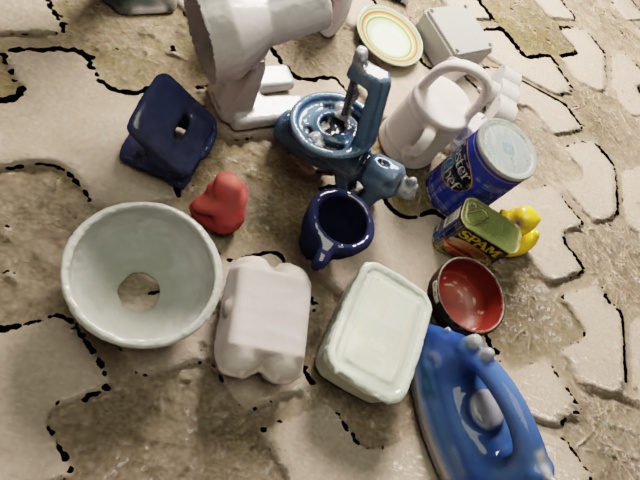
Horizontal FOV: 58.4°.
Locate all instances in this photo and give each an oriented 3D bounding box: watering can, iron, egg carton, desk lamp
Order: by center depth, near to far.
[{"bbox_3d":[-0.066,0.092,0.673,0.107,0.069,0.150,14,61,-19],"label":"egg carton"},{"bbox_3d":[0.199,0.202,0.703,0.119,0.141,0.258,-14,73,-30],"label":"iron"},{"bbox_3d":[-0.085,-0.245,0.739,0.204,0.213,0.118,-15,74,-30],"label":"desk lamp"},{"bbox_3d":[0.176,-0.203,0.855,0.101,0.193,0.173,11,62,-20],"label":"watering can"}]

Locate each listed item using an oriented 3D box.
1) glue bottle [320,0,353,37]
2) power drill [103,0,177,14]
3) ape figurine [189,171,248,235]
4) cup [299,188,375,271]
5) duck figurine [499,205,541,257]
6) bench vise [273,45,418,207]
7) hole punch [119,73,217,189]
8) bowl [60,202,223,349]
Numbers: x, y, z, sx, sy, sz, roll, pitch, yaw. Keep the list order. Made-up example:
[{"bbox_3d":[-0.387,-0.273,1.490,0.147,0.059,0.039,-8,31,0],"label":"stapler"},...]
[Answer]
[{"bbox_3d":[0.028,-0.403,0.893,0.078,0.173,0.037,42,56,-1],"label":"glue bottle"},{"bbox_3d":[-0.219,-0.401,0.753,0.230,0.208,0.075,-17,74,-31],"label":"power drill"},{"bbox_3d":[-0.119,-0.053,0.704,0.078,0.092,0.076,-14,73,-30],"label":"ape figurine"},{"bbox_3d":[0.007,0.003,0.736,0.092,0.094,0.118,32,57,-8],"label":"cup"},{"bbox_3d":[0.307,-0.021,0.895,0.105,0.086,0.077,14,61,-19],"label":"duck figurine"},{"bbox_3d":[0.058,-0.147,0.757,0.208,0.219,0.121,23,59,-14],"label":"bench vise"},{"bbox_3d":[-0.182,-0.137,0.715,0.101,0.091,0.109,25,58,-12],"label":"hole punch"},{"bbox_3d":[-0.196,0.046,0.630,0.168,0.074,0.167,11,62,-21],"label":"bowl"}]
